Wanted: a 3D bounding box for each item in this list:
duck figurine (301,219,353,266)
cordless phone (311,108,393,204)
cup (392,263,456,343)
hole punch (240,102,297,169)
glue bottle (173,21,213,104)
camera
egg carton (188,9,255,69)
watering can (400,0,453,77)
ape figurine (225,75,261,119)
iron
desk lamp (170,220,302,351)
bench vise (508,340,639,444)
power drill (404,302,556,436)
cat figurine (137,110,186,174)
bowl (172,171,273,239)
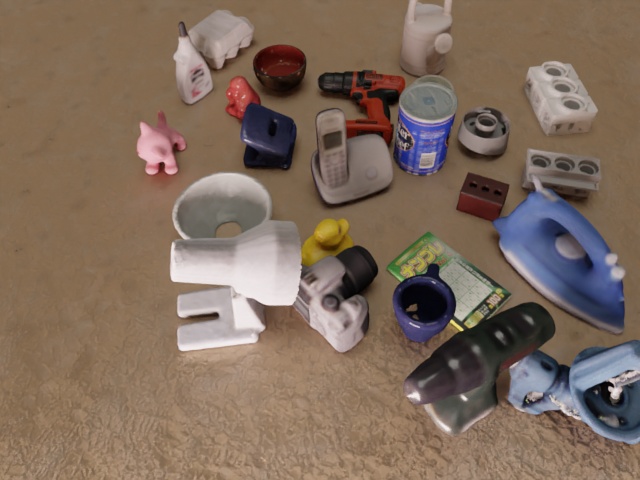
[{"bbox_3d":[0.009,0.003,0.944,0.105,0.086,0.077,-32,60,-20],"label":"duck figurine"},{"bbox_3d":[0.056,-0.158,0.998,0.148,0.185,0.094,-20,56,-13],"label":"cordless phone"},{"bbox_3d":[0.155,0.102,0.866,0.091,0.095,0.118,14,56,11],"label":"cup"},{"bbox_3d":[-0.096,-0.201,1.090,0.101,0.091,0.108,3,55,4],"label":"hole punch"},{"bbox_3d":[-0.264,-0.363,1.158,0.037,0.173,0.078,30,60,21],"label":"glue bottle"},{"bbox_3d":[0.034,0.072,0.885,0.137,0.101,0.142,-35,61,-21],"label":"camera"},{"bbox_3d":[-0.224,-0.454,1.286,0.107,0.069,0.150,28,60,20],"label":"egg carton"},{"bbox_3d":[0.229,-0.445,1.194,0.101,0.194,0.172,-30,59,-19],"label":"watering can"},{"bbox_3d":[-0.160,-0.292,1.155,0.076,0.092,0.077,-7,54,-3],"label":"ape figurine"},{"bbox_3d":[0.397,0.016,0.893,0.119,0.141,0.257,-28,59,-17],"label":"iron"},{"bbox_3d":[-0.124,0.065,0.825,0.203,0.214,0.118,-8,55,-4],"label":"desk lamp"},{"bbox_3d":[0.339,0.183,0.727,0.207,0.220,0.121,5,55,5],"label":"bench vise"},{"bbox_3d":[0.195,0.175,0.743,0.230,0.208,0.075,-29,59,-18],"label":"power drill"},{"bbox_3d":[-0.301,-0.184,1.065,0.067,0.118,0.128,1,54,2],"label":"cat figurine"},{"bbox_3d":[-0.161,-0.034,0.982,0.167,0.075,0.167,0,54,1],"label":"bowl"}]
